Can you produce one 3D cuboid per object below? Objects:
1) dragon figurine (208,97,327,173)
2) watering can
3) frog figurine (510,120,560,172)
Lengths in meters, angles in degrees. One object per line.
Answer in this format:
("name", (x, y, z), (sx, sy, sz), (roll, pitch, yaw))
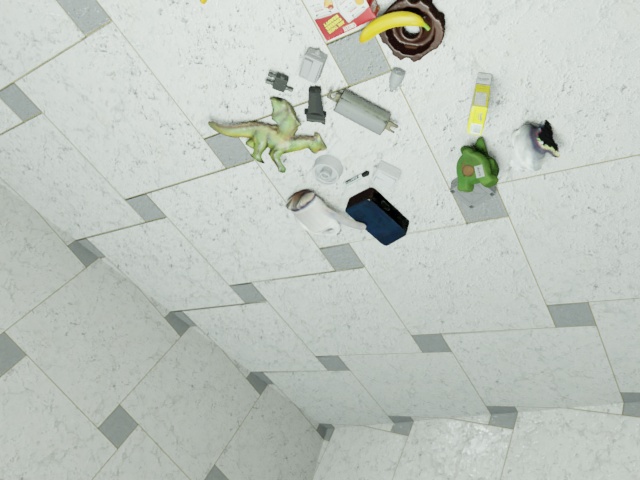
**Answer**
("dragon figurine", (-0.170, -0.387, 1.779), (0.409, 0.125, 0.238), (27, 122, -8))
("watering can", (0.006, -0.099, 1.959), (0.346, 0.106, 0.221), (-5, 136, 51))
("frog figurine", (0.607, -0.263, 1.520), (0.138, 0.124, 0.157), (61, 145, 6))
